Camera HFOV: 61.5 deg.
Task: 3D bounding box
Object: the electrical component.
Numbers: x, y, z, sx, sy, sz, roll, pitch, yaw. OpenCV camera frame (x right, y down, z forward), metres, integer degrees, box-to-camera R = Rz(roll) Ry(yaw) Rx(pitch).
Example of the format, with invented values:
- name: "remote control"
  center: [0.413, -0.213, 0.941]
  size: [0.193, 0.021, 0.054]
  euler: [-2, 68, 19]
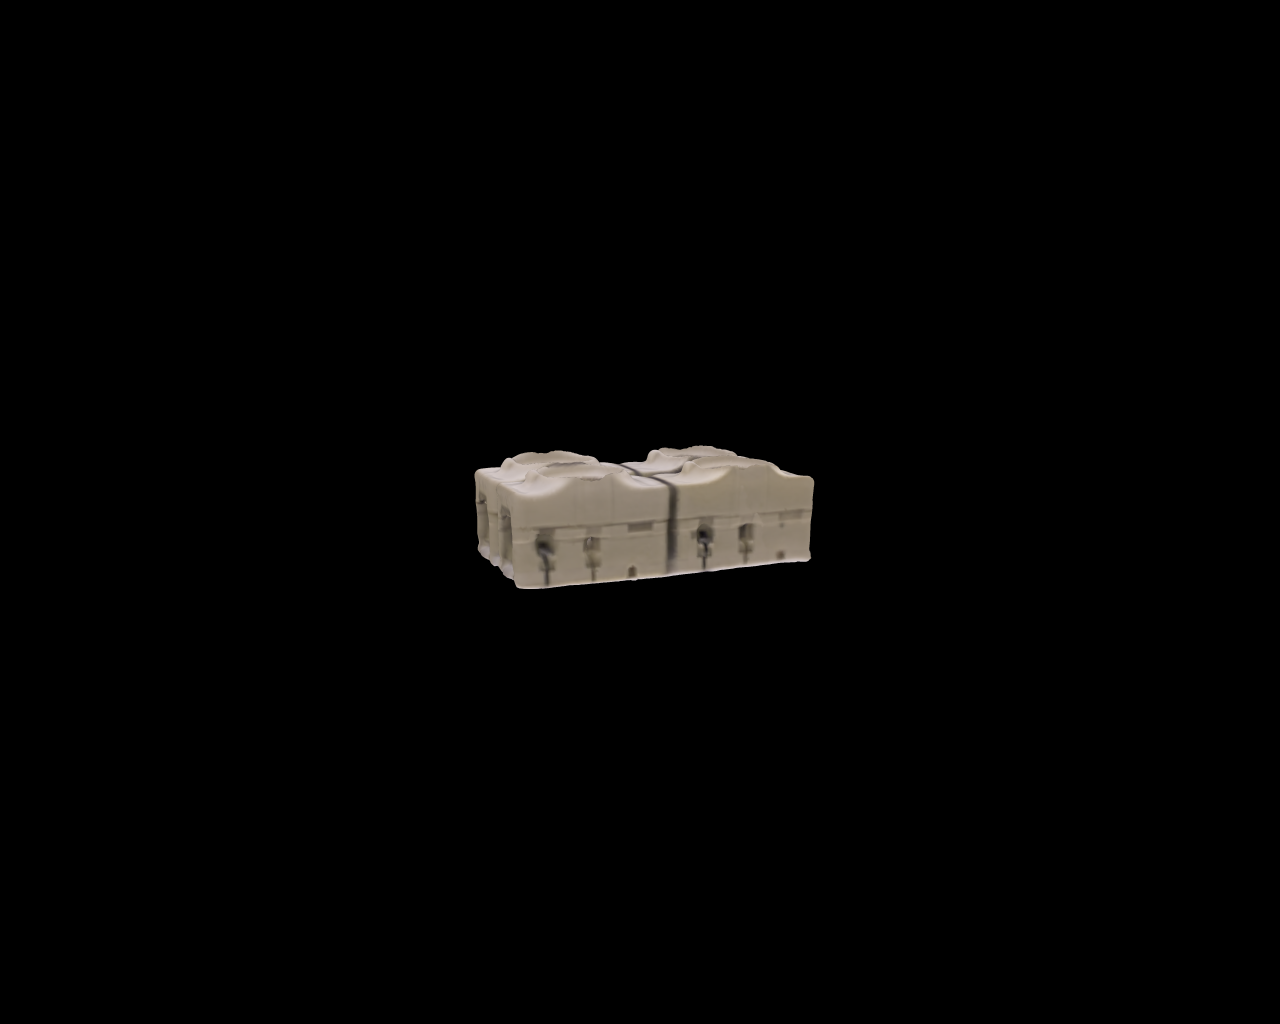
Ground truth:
- name: "electrical component"
  center: [0.001, -0.003, 0.650]
  size: [0.186, 0.060, 0.105]
  euler: [-4, 12, -20]
